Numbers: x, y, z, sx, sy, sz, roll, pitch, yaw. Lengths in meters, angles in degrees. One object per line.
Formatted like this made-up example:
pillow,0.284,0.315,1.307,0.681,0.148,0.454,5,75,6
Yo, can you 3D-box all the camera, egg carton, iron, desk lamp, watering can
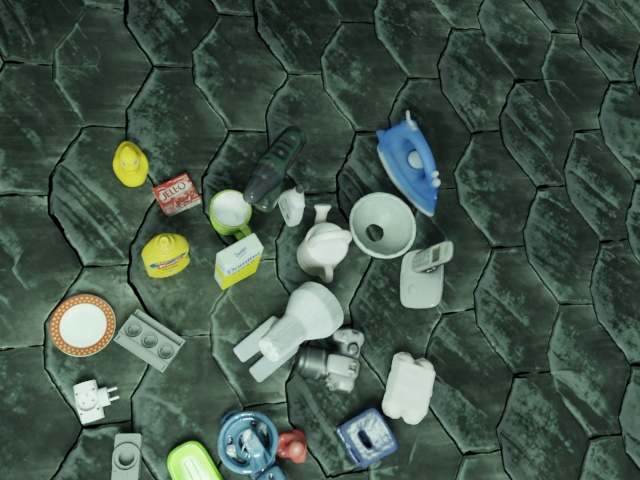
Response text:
camera,0.020,0.259,1.265,0.137,0.100,0.143,14,71,-8
egg carton,0.201,0.336,1.300,0.107,0.069,0.150,19,70,-7
iron,0.246,-0.194,1.432,0.119,0.141,0.258,-23,80,-18
desk lamp,-0.066,0.196,1.204,0.203,0.213,0.118,-39,85,-20
watering can,0.010,0.005,1.289,0.101,0.194,0.173,-25,80,-18

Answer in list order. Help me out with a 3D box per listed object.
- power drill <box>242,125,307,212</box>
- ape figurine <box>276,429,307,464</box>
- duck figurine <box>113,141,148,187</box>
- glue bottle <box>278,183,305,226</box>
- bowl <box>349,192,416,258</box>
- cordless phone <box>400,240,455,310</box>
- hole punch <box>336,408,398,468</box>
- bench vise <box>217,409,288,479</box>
power drill,-0.112,-0.143,1.298,0.075,0.208,0.230,31,69,-2
ape figurine,-0.057,0.435,1.199,0.076,0.092,0.078,-37,84,-20
duck figurine,-0.433,-0.183,1.301,0.078,0.086,0.104,-11,76,-16
glue bottle,-0.058,-0.092,1.314,0.037,0.173,0.078,-18,78,-17
bowl,0.145,-0.027,1.394,0.167,0.074,0.167,4,73,-12
cordless phone,0.257,0.080,1.329,0.094,0.185,0.147,7,72,-11
hole punch,0.101,0.429,1.238,0.101,0.091,0.108,-30,82,-19
bench vise,-0.111,0.420,1.123,0.207,0.219,0.122,39,69,1
